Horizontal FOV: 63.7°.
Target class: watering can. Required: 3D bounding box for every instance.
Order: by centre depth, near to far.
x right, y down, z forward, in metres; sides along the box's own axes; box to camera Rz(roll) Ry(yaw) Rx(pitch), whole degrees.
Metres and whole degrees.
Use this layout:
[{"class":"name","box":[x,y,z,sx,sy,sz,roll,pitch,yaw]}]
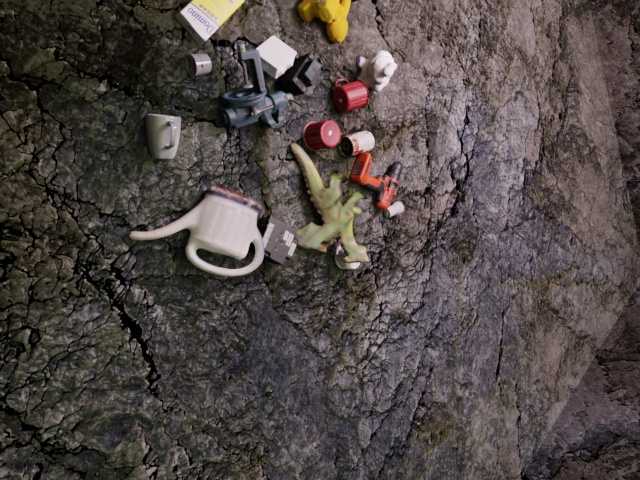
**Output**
[{"class":"watering can","box":[-0.287,-0.037,1.322,0.345,0.103,0.227,22,76,-27]}]

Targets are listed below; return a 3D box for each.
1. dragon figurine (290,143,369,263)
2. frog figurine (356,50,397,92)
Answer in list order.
[{"class":"dragon figurine","box":[0.005,-0.079,1.560,0.407,0.121,0.245,39,74,-13]},{"class":"frog figurine","box":[0.200,-0.549,1.663,0.121,0.159,0.139,29,75,-38]}]
